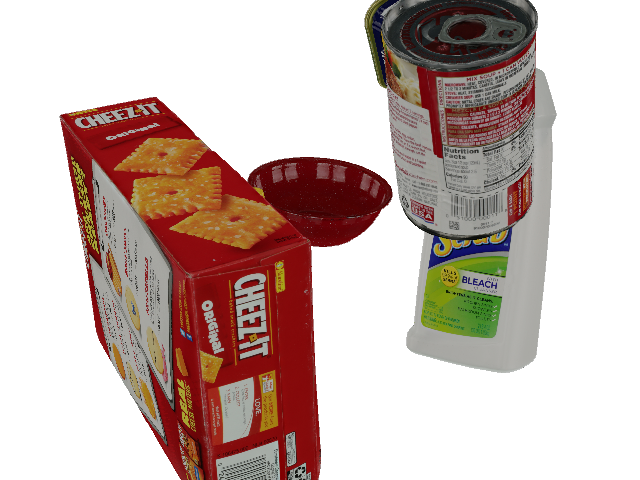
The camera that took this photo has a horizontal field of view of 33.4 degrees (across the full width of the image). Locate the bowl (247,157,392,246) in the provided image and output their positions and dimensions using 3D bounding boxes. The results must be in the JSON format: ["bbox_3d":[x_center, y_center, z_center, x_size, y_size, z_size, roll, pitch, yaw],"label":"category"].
[{"bbox_3d":[-0.003,-0.038,1.188,0.162,0.055,0.162,5,27,-3],"label":"bowl"}]

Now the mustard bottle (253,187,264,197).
[{"bbox_3d":[-0.059,0.045,0.961,0.096,0.192,0.058,-5,23,-11],"label":"mustard bottle"}]

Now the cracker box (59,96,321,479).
[{"bbox_3d":[-0.076,0.031,0.606,0.072,0.164,0.214,-15,32,-22],"label":"cracker box"}]

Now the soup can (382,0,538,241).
[{"bbox_3d":[0.067,-0.058,0.498,0.068,0.102,0.068,-6,42,5],"label":"soup can"}]

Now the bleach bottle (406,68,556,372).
[{"bbox_3d":[0.123,-0.032,0.808,0.103,0.251,0.067,10,15,34],"label":"bleach bottle"}]

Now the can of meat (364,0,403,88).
[{"bbox_3d":[0.092,-0.161,0.940,0.057,0.102,0.084,-35,51,-14],"label":"can of meat"}]
